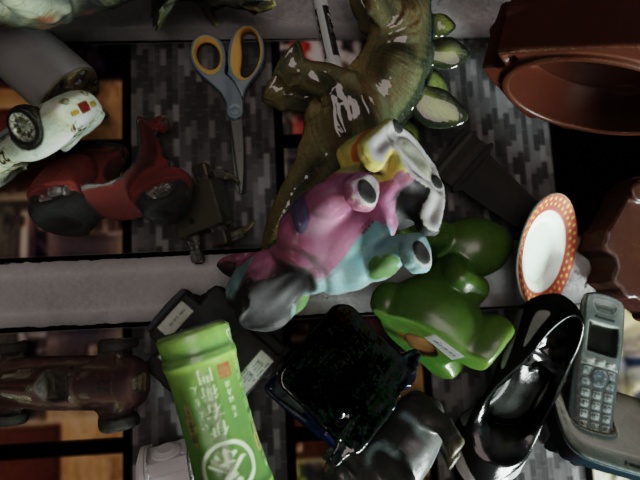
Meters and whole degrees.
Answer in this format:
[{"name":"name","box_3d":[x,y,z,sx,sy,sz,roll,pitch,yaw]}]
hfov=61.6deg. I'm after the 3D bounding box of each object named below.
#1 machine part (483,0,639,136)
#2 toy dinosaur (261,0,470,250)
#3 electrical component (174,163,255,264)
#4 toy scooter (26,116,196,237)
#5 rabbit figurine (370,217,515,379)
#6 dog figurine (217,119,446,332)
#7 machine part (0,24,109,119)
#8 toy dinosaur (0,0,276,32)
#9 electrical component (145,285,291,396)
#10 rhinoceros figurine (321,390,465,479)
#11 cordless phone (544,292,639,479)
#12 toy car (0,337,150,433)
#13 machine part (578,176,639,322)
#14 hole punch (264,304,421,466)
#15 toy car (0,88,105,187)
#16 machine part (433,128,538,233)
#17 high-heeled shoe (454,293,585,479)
[{"name":"machine part","box_3d":[0.287,-0.178,0.544,0.202,0.201,0.087,14,85,44]},{"name":"toy dinosaur","box_3d":[0.039,-0.137,0.584,0.198,0.105,0.471,36,94,-7]},{"name":"electrical component","box_3d":[-0.122,-0.033,0.599,0.078,0.045,0.102,-26,81,22]},{"name":"toy scooter","box_3d":[-0.219,-0.076,0.580,0.184,0.075,0.135,-4,61,9]},{"name":"rabbit figurine","box_3d":[0.136,0.040,0.584,0.159,0.121,0.170,33,64,8]},{"name":"dog figurine","box_3d":[-0.001,-0.002,0.522,0.108,0.219,0.191,46,40,-19]},{"name":"machine part","box_3d":[-0.333,-0.212,0.590,0.243,0.079,0.079,42,83,1]},{"name":"toy dinosaur","box_3d":[-0.252,-0.264,0.531,0.405,0.192,0.131,-16,89,-15]},{"name":"electrical component","box_3d":[-0.115,0.115,0.571,0.134,0.058,0.115,42,81,3]},{"name":"rhinoceros figurine","box_3d":[0.059,0.232,0.545,0.190,0.073,0.112,-38,60,-16]},{"name":"cordless phone","box_3d":[0.327,0.158,0.580,0.147,0.088,0.184,15,78,-1]},{"name":"toy car","box_3d":[-0.265,0.144,0.541,0.202,0.053,0.089,-3,86,15]},{"name":"machine part","box_3d":[0.395,0.011,0.614,0.179,0.056,0.179,0,84,-3]},{"name":"hole punch","box_3d":[0.017,0.143,0.550,0.116,0.092,0.142,45,62,-1]},{"name":"toy car","box_3d":[-0.306,-0.095,0.545,0.202,0.073,0.056,-21,112,25]},{"name":"machine part","box_3d":[0.198,-0.063,0.622,0.139,0.039,0.084,44,78,4]},{"name":"high-heeled shoe","box_3d":[0.203,0.175,0.537,0.086,0.145,0.248,15,80,0]}]
